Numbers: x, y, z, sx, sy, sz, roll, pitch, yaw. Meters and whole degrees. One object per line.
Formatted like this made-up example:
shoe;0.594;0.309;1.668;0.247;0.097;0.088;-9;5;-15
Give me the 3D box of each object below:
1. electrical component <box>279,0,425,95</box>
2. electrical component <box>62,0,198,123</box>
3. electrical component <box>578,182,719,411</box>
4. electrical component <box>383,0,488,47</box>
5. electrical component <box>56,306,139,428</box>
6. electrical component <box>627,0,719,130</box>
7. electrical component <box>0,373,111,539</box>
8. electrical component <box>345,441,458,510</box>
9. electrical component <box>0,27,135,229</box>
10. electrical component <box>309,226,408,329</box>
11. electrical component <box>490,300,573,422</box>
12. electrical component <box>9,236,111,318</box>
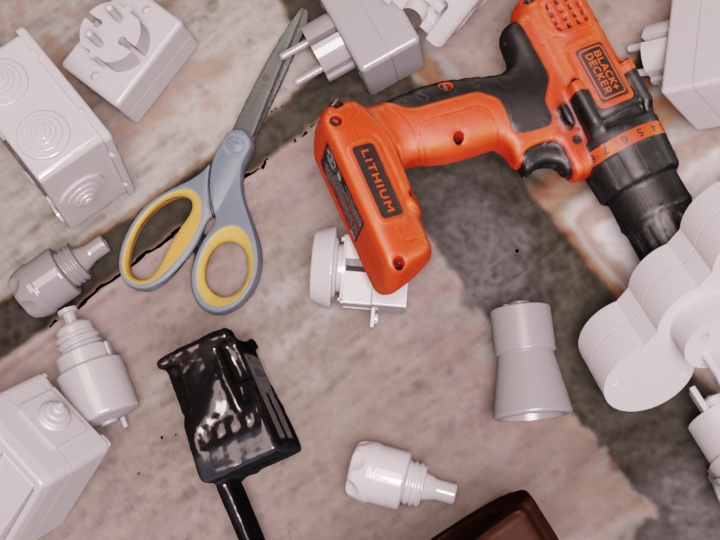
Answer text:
electrical component;-0.011;-0.138;0.647;0.077;0.047;0.065;-29;79;3
electrical component;-0.144;-0.137;0.650;0.047;0.076;0.065;37;88;11
electrical component;0.177;0.025;0.556;0.138;0.052;0.073;-54;33;27
electrical component;0.062;-0.181;0.617;0.050;0.055;0.089;42;58;-1
electrical component;-0.161;0.059;0.640;0.040;0.040;0.078;-24;79;3
electrical component;0.186;-0.126;0.616;0.076;0.047;0.083;-6;64;41
electrical component;-0.192;0.109;0.605;0.062;0.061;0.096;43;123;12
electrical component;0.024;0.119;0.609;0.061;0.035;0.035;13;83;7
electrical component;-0.185;-0.080;0.637;0.048;0.099;0.099;-38;78;-12
electrical component;0.000;0.000;0.625;0.055;0.048;0.066;5;82;1
electrical component;0.094;0.050;0.607;0.044;0.044;0.065;-7;76;7
electrical component;-0.180;0.001;0.655;0.061;0.035;0.035;-35;78;-2
